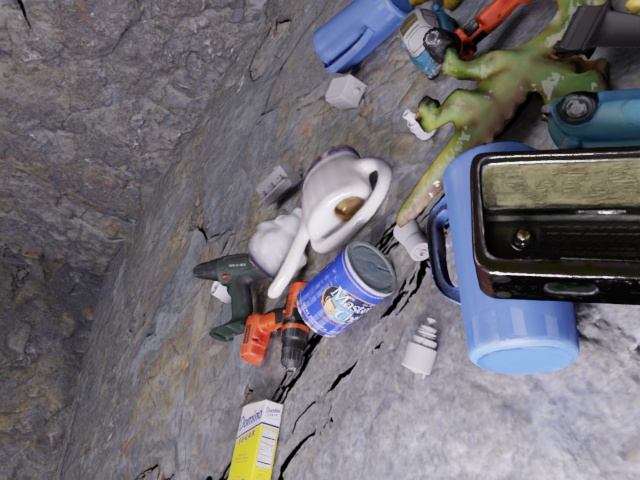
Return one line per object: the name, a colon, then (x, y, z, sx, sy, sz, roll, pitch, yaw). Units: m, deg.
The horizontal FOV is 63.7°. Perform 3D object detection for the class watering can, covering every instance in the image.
watering can: (0.003, -0.051, 1.020, 0.343, 0.103, 0.230, -42, 33, 23)

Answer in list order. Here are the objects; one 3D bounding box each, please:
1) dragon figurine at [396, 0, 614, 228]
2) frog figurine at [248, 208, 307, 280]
dragon figurine: (0.266, -0.179, 0.702, 0.244, 0.121, 0.412, 19, 84, 55)
frog figurine: (-0.075, 0.004, 1.116, 0.158, 0.122, 0.139, -50, 62, 8)
